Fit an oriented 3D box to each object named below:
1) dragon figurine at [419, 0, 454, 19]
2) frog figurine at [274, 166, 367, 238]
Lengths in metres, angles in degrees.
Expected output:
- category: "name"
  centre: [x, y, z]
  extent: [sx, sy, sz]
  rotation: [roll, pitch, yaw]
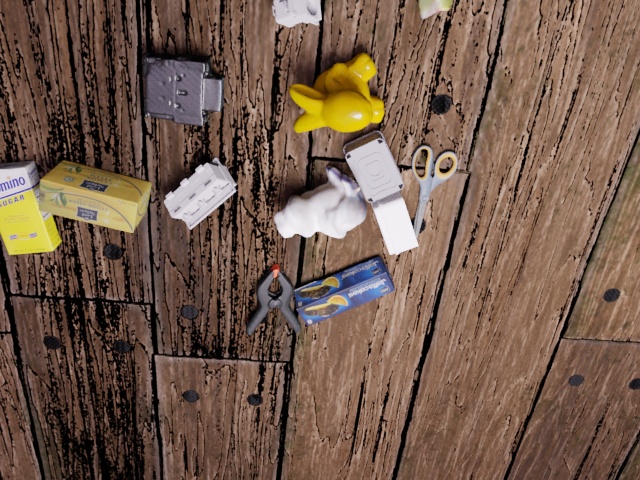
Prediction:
- category: "dragon figurine"
  centre: [0.252, -0.501, 0.718]
  extent: [0.244, 0.401, 0.124]
  rotation: [31, 38, 13]
- category: "frog figurine"
  centre: [0.003, -0.048, 0.952]
  extent: [0.140, 0.159, 0.120]
  rotation: [45, -1, 39]
